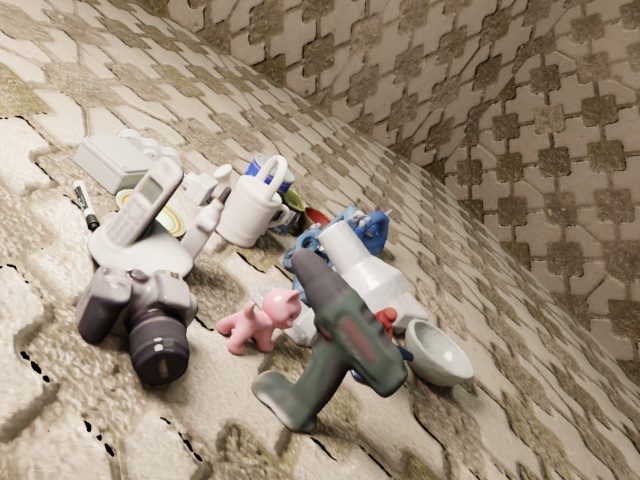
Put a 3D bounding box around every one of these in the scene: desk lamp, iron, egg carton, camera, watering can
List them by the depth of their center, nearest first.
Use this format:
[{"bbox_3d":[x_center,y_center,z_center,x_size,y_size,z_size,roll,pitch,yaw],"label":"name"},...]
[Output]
[{"bbox_3d":[-0.215,0.103,0.717,0.144,0.100,0.136,23,24,-35],"label":"camera"},{"bbox_3d":[0.024,0.086,0.995,0.203,0.213,0.118,41,20,12],"label":"desk lamp"},{"bbox_3d":[-0.133,-0.090,1.157,0.174,0.194,0.100,15,29,-47],"label":"watering can"},{"bbox_3d":[0.176,0.164,1.295,0.151,0.069,0.107,17,27,-44],"label":"egg carton"},{"bbox_3d":[0.115,-0.021,1.507,0.118,0.141,0.259,42,20,14],"label":"iron"}]

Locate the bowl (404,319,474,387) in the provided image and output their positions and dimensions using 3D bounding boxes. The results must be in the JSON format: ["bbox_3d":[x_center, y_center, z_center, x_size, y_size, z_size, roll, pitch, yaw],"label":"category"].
[{"bbox_3d":[0.233,0.248,1.194,0.168,0.074,0.167,32,20,-13],"label":"bowl"}]

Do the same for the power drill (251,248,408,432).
[{"bbox_3d":[-0.001,0.155,0.802,0.229,0.208,0.076,41,19,11],"label":"power drill"}]

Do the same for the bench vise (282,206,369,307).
[{"bbox_3d":[0.001,0.000,1.144,0.122,0.219,0.207,23,24,-35],"label":"bench vise"}]

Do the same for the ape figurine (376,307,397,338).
[{"bbox_3d":[0.119,0.171,1.148,0.077,0.092,0.076,42,20,14],"label":"ape figurine"}]

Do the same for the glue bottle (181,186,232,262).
[{"bbox_3d":[-0.190,-0.016,0.923,0.037,0.173,0.078,32,20,-14],"label":"glue bottle"}]

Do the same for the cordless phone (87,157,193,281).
[{"bbox_3d":[-0.234,-0.014,0.824,0.147,0.185,0.094,41,20,12],"label":"cordless phone"}]

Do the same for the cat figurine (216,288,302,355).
[{"bbox_3d":[-0.081,0.114,0.896,0.128,0.117,0.067,8,34,-54],"label":"cat figurine"}]

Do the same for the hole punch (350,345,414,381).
[{"bbox_3d":[0.100,0.201,1.048,0.109,0.091,0.101,24,23,-33],"label":"hole punch"}]
